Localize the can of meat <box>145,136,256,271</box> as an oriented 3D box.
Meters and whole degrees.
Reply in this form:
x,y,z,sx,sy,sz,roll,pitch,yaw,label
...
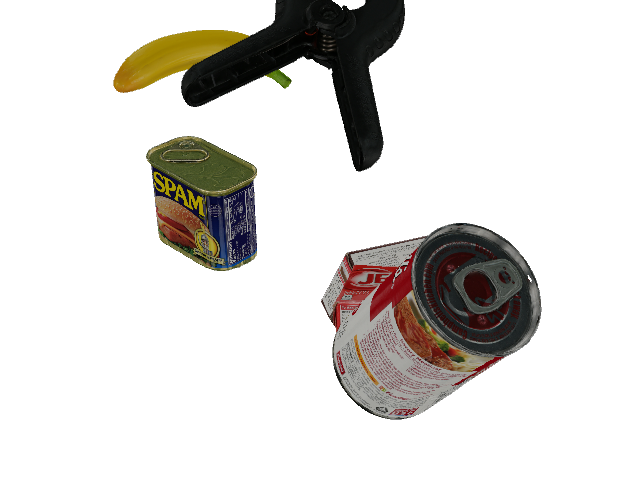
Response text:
x,y,z,sx,sy,sz,roll,pitch,yaw,label
-0.100,-0.031,0.917,0.057,0.084,0.102,-29,42,-36,can of meat

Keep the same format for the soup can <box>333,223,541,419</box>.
x,y,z,sx,sy,sz,roll,pitch,yaw,label
0.055,0.044,0.537,0.068,0.068,0.102,0,-26,-24,soup can

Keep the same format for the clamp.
x,y,z,sx,sy,sz,roll,pitch,yaw,label
0.010,-0.115,0.636,0.120,0.171,0.039,32,-29,6,clamp

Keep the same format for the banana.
x,y,z,sx,sy,sz,roll,pitch,yaw,label
-0.124,-0.184,1.085,0.197,0.070,0.037,-8,-39,-31,banana

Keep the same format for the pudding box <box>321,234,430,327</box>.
x,y,z,sx,sy,sz,roll,pitch,yaw,label
0.067,0.039,1.056,0.113,0.039,0.090,-13,-30,-27,pudding box

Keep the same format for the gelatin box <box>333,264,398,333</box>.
x,y,z,sx,sy,sz,roll,pitch,yaw,label
0.059,0.043,0.760,0.089,0.030,0.073,3,20,13,gelatin box
